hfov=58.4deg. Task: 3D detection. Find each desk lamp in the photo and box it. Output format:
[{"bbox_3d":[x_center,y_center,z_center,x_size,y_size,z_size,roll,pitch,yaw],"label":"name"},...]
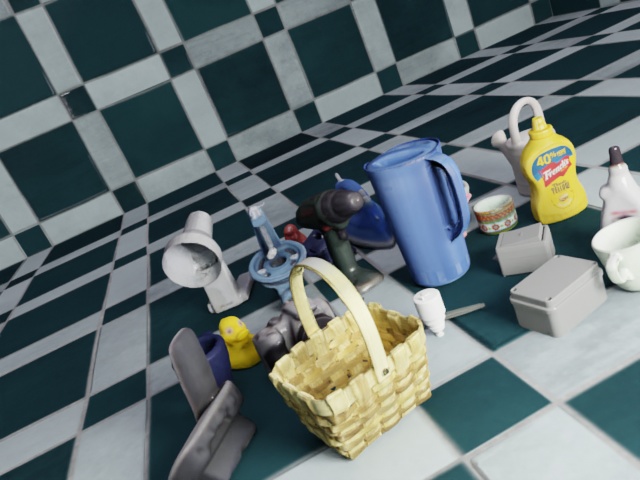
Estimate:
[{"bbox_3d":[-0.243,0.052,1.251,0.118,0.214,0.203,-20,20,10],"label":"desk lamp"}]

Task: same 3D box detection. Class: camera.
[{"bbox_3d":[-0.021,0.154,0.909,0.143,0.101,0.136,-31,21,-22],"label":"camera"}]

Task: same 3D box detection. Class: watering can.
[{"bbox_3d":[0.428,-0.196,1.180,0.172,0.194,0.101,-4,27,42],"label":"watering can"}]

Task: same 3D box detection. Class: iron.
[{"bbox_3d":[0.095,-0.075,1.314,0.119,0.142,0.257,-26,20,-9],"label":"iron"}]

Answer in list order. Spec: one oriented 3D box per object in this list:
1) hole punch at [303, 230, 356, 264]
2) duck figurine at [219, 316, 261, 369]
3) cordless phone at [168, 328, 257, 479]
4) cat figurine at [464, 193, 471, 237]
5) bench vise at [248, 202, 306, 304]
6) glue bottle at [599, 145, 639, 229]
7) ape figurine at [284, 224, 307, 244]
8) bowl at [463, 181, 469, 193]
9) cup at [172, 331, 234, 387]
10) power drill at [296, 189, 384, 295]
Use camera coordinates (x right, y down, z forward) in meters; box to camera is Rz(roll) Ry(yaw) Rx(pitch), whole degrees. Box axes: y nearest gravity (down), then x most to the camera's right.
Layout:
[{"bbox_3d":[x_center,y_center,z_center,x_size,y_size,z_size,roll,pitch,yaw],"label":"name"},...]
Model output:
[{"bbox_3d":[0.012,0.005,1.275,0.101,0.091,0.108,-30,21,-18],"label":"hole punch"},{"bbox_3d":[-0.151,0.175,1.021,0.078,0.086,0.104,-36,23,-33],"label":"duck figurine"},{"bbox_3d":[-0.174,0.224,0.768,0.094,0.185,0.147,-16,21,19],"label":"cordless phone"},{"bbox_3d":[0.235,-0.043,1.112,0.127,0.118,0.067,-12,23,29],"label":"cat figurine"},{"bbox_3d":[-0.109,0.022,1.169,0.122,0.220,0.206,-31,21,-21],"label":"bench vise"},{"bbox_3d":[0.442,-0.057,0.833,0.078,0.173,0.037,-9,24,34],"label":"glue bottle"},{"bbox_3d":[-0.060,0.006,1.349,0.077,0.092,0.076,-12,23,29],"label":"ape figurine"},{"bbox_3d":[0.242,-0.062,1.216,0.167,0.075,0.167,-20,20,8],"label":"bowl"},{"bbox_3d":[-0.181,0.211,0.946,0.091,0.095,0.117,-20,20,7],"label":"cup"},{"bbox_3d":[0.042,-0.003,1.085,0.076,0.209,0.228,-32,22,-24],"label":"power drill"}]
